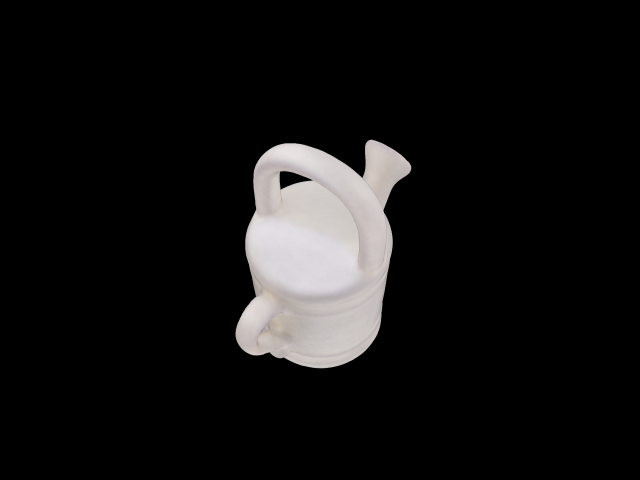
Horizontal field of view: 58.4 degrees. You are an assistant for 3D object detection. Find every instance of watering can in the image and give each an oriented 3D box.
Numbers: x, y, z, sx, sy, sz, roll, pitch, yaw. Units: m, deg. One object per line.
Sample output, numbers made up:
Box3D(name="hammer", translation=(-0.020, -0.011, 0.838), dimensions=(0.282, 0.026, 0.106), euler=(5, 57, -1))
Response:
Box3D(name="watering can", translation=(0.002, 0.000, 0.401), dimensions=(0.100, 0.194, 0.173), euler=(11, 57, 8))
